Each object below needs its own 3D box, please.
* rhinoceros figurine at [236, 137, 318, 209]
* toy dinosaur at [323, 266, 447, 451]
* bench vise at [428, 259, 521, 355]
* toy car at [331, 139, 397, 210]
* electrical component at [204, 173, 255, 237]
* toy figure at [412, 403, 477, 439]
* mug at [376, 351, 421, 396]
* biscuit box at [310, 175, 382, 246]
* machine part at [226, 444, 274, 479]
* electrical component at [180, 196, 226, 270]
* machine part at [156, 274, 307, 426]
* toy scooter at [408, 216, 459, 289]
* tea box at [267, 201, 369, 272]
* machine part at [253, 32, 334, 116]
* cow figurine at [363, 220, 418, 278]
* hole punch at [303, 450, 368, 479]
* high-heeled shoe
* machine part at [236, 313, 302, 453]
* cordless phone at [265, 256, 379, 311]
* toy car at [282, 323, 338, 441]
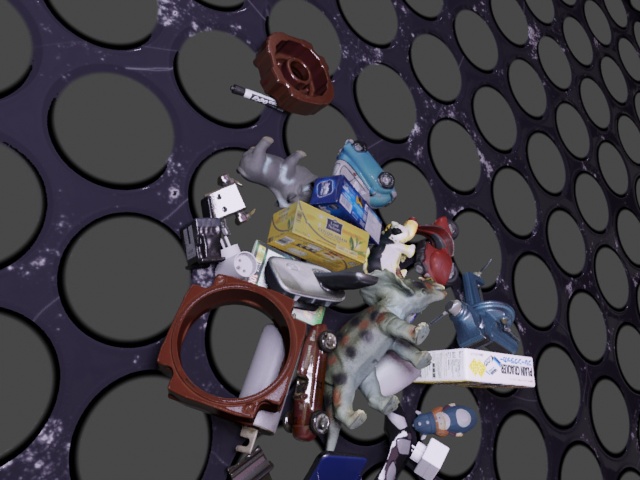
[{"bbox_3d":[-0.066,-0.115,1.027,0.190,0.073,0.112,27,60,-26],"label":"rhinoceros figurine"},{"bbox_3d":[0.078,0.208,0.984,0.405,0.192,0.131,-47,134,-5],"label":"toy dinosaur"},{"bbox_3d":[0.357,0.157,1.228,0.223,0.129,0.241,24,42,-17],"label":"bench vise"},{"bbox_3d":[0.078,-0.123,1.119,0.103,0.109,0.161,-37,90,-20],"label":"toy car"},{"bbox_3d":[-0.163,-0.066,0.963,0.078,0.045,0.102,-30,92,-10],"label":"electrical component"},{"bbox_3d":[0.261,0.376,1.124,0.154,0.057,0.064,6,33,-33],"label":"toy figure"},{"bbox_3d":[0.130,0.253,1.050,0.107,0.081,0.109,-34,103,-30],"label":"mug"},{"bbox_3d":[0.055,-0.052,1.050,0.202,0.063,0.059,42,52,-51],"label":"biscuit box"},{"bbox_3d":[-0.093,0.409,0.865,0.084,0.039,0.139,-24,89,-43],"label":"machine part"},{"bbox_3d":[-0.198,-0.014,0.898,0.048,0.075,0.119,-4,82,-37],"label":"electrical component"},{"bbox_3d":[-0.133,0.167,0.833,0.201,0.087,0.201,20,62,-1],"label":"machine part"},{"bbox_3d":[0.250,0.016,1.215,0.135,0.075,0.184,24,61,-25],"label":"toy scooter"},{"bbox_3d":[-0.002,-0.003,1.023,0.169,0.098,0.068,23,64,-30],"label":"tea box"},{"bbox_3d":[-0.051,-0.339,1.107,0.179,0.056,0.179,20,56,-32],"label":"machine part"},{"bbox_3d":[0.148,0.018,1.145,0.098,0.068,0.167,25,59,-2],"label":"cow figurine"},{"bbox_3d":[0.033,0.427,0.893,0.142,0.092,0.115,17,110,-35],"label":"hole punch"},{"bbox_3d":[0.104,0.416,1.006,0.145,0.086,0.249,-6,58,-7],"label":"high-heeled shoe"},{"bbox_3d":[-0.085,0.232,0.900,0.079,0.079,0.243,33,58,-24],"label":"machine part"},{"bbox_3d":[-0.001,0.070,0.927,0.146,0.184,0.088,15,74,-31],"label":"cordless phone"},{"bbox_3d":[-0.020,0.244,0.936,0.053,0.089,0.202,21,66,-34],"label":"toy car"}]
